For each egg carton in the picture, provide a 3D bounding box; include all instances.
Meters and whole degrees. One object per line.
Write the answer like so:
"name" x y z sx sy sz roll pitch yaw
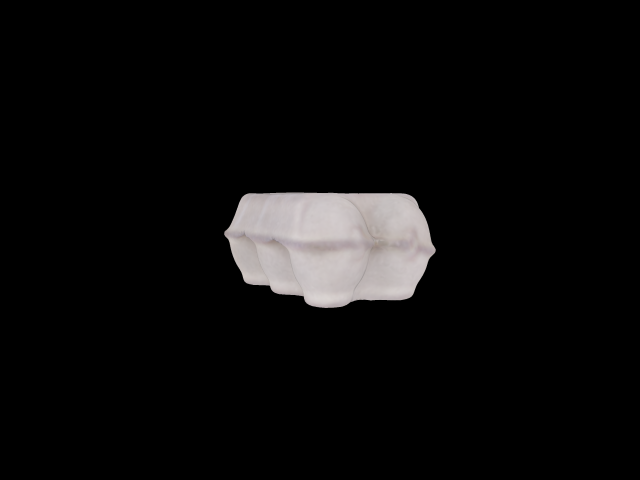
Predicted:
"egg carton" 0.004 0.001 0.400 0.107 0.069 0.150 -3 5 -31
